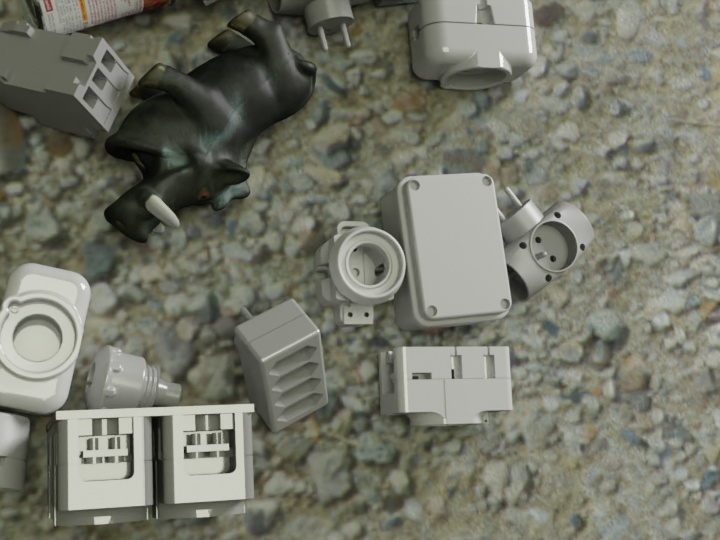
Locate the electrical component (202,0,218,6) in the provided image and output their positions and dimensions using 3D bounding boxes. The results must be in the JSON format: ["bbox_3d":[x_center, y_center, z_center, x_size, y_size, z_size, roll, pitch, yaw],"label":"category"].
[{"bbox_3d":[-0.111,-0.286,0.782,0.089,0.061,0.150,-26,79,2],"label":"electrical component"}]

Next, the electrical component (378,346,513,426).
[{"bbox_3d":[0.063,0.087,0.801,0.089,0.050,0.055,1,80,-17],"label":"electrical component"}]

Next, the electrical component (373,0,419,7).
[{"bbox_3d":[0.029,-0.294,0.840,0.062,0.089,0.150,-11,84,-19],"label":"electrical component"}]

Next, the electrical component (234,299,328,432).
[{"bbox_3d":[-0.064,0.056,0.759,0.047,0.083,0.075,-27,51,-20],"label":"electrical component"}]

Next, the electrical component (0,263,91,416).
[{"bbox_3d":[-0.215,0.047,0.715,0.054,0.059,0.095,13,76,-15],"label":"electrical component"}]

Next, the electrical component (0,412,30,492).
[{"bbox_3d":[-0.243,0.117,0.697,0.055,0.055,0.047,9,74,-16],"label":"electrical component"}]

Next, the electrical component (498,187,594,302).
[{"bbox_3d":[0.132,-0.029,0.847,0.077,0.044,0.079,-40,94,-20],"label":"electrical component"}]

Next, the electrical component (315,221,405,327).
[{"bbox_3d":[0.000,0.000,0.794,0.058,0.057,0.078,1,80,-17],"label":"electrical component"}]

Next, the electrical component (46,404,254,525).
[{"bbox_3d":[-0.135,0.119,0.659,0.105,0.186,0.060,0,80,-18],"label":"electrical component"}]

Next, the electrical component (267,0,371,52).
[{"bbox_3d":[-0.027,-0.207,0.830,0.077,0.044,0.079,-12,84,-19],"label":"electrical component"}]

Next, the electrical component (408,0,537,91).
[{"bbox_3d":[0.090,-0.180,0.857,0.095,0.054,0.059,-1,80,-18],"label":"electrical component"}]

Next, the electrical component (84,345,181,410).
[{"bbox_3d":[-0.155,0.080,0.737,0.062,0.048,0.048,16,75,-22],"label":"electrical component"}]

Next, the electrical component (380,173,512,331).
[{"bbox_3d":[0.065,-0.014,0.817,0.078,0.057,0.113,-5,81,-18],"label":"electrical component"}]
